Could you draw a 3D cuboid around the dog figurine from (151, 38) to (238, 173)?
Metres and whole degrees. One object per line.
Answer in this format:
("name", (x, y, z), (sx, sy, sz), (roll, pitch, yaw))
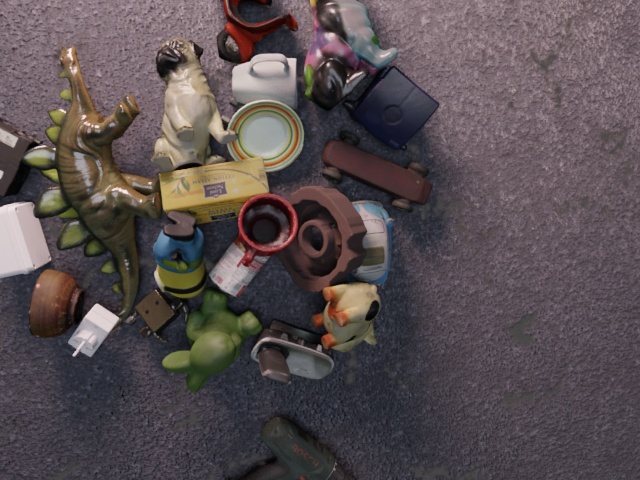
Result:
("dog figurine", (-0.231, -0.211, 0.887), (0.172, 0.121, 0.190), (-36, 65, 34))

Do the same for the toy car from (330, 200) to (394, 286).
("toy car", (0.078, 0.013, 0.947), (0.109, 0.103, 0.161), (-6, 99, -5))

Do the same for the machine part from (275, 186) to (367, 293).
("machine part", (-0.002, -0.003, 0.908), (0.056, 0.180, 0.179), (-13, 106, -50))

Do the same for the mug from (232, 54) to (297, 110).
("mug", (-0.091, -0.259, 0.877), (0.107, 0.109, 0.081), (-2, 74, 1))

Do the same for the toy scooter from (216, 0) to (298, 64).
("toy scooter", (-0.107, -0.383, 0.867), (0.135, 0.075, 0.183), (-8, 104, -6))

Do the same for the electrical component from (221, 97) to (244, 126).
("electrical component", (-0.122, -0.200, 0.923), (0.094, 0.021, 0.063), (30, 95, -11))

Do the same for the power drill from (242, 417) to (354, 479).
("power drill", (-0.064, 0.466, 1.020), (0.207, 0.086, 0.232), (-37, 101, 4))

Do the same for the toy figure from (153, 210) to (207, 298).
("toy figure", (-0.227, 0.032, 0.883), (0.089, 0.082, 0.180), (32, 139, 6))

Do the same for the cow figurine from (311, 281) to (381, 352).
("cow figurine", (0.055, 0.137, 0.938), (0.127, 0.194, 0.085), (-14, 60, -21))

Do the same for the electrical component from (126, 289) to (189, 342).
("electrical component", (-0.283, 0.133, 0.953), (0.078, 0.045, 0.102), (41, 90, 16))

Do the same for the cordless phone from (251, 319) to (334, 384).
("cordless phone", (-0.041, 0.212, 0.925), (0.146, 0.184, 0.088), (21, 92, -10))

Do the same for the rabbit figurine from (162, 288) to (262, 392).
("rabbit figurine", (-0.189, 0.173, 0.905), (0.159, 0.170, 0.121), (-43, 102, 1))

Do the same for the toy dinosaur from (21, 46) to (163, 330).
("toy dinosaur", (-0.355, -0.071, 0.881), (0.199, 0.105, 0.470), (-12, 106, 3))

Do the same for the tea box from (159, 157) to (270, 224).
("tea box", (-0.169, -0.077, 0.893), (0.170, 0.098, 0.068), (-12, 74, -4))

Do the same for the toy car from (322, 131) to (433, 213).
("toy car", (0.100, -0.118, 0.950), (0.202, 0.053, 0.089), (22, 86, -7))

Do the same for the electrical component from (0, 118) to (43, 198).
("electrical component", (-0.535, -0.131, 0.866), (0.115, 0.058, 0.134), (31, 95, -9))

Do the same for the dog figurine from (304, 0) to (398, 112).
("dog figurine", (0.011, -0.345, 0.875), (0.191, 0.108, 0.219), (-38, 98, 3))

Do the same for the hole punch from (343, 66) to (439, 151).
("hole punch", (0.127, -0.225, 0.919), (0.142, 0.092, 0.115), (35, 98, -15))
